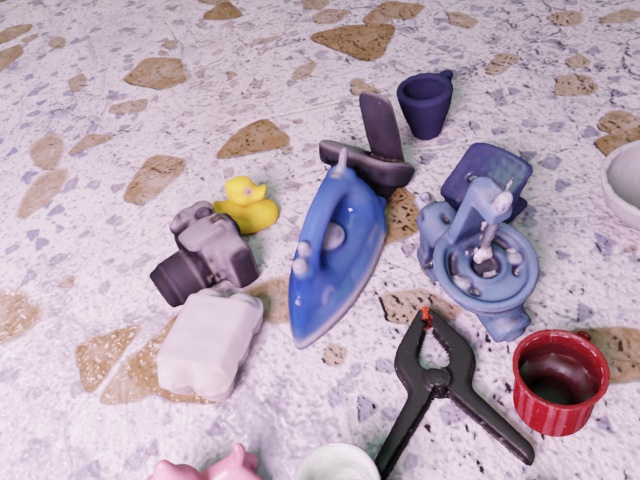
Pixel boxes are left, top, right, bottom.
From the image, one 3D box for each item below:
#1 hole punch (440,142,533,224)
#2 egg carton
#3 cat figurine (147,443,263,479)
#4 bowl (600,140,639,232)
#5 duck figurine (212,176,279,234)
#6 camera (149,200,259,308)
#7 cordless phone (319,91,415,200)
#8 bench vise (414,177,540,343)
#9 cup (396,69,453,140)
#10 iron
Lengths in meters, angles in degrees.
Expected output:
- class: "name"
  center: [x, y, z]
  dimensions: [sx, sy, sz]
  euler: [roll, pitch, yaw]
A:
- class: "hole punch"
  center: [0.235, -0.071, 0.814]
  dimensions: [0.101, 0.091, 0.108]
  euler: [-40, 52, -23]
- class: "egg carton"
  center: [-0.137, 0.130, 0.728]
  dimensions: [0.107, 0.069, 0.150]
  euler: [6, 49, 18]
- class: "cat figurine"
  center: [-0.124, 0.251, 0.579]
  dimensions: [0.128, 0.118, 0.067]
  euler: [-29, 48, -14]
- class: "bowl"
  center: [0.457, -0.058, 0.763]
  dimensions: [0.167, 0.075, 0.167]
  euler: [-6, 47, 7]
- class: "duck figurine"
  center: [-0.122, -0.062, 0.890]
  dimensions: [0.104, 0.086, 0.077]
  euler: [-4, 47, 9]
- class: "camera"
  center: [-0.180, 0.020, 0.817]
  dimensions: [0.137, 0.101, 0.142]
  euler: [-36, 50, -19]
- class: "cordless phone"
  center: [0.063, -0.156, 0.867]
  dimensions: [0.147, 0.185, 0.094]
  euler: [20, 55, 28]
- class: "bench vise"
  center: [0.165, -0.001, 0.676]
  dimensions: [0.122, 0.220, 0.206]
  euler: [-39, 51, -22]
- class: "cup"
  center: [0.185, -0.226, 0.966]
  dimensions: [0.091, 0.095, 0.118]
  euler: [30, 60, 34]
- class: "iron"
  center: [0.007, 0.003, 0.763]
  dimensions: [0.118, 0.142, 0.258]
  euler: [8, 50, 20]
